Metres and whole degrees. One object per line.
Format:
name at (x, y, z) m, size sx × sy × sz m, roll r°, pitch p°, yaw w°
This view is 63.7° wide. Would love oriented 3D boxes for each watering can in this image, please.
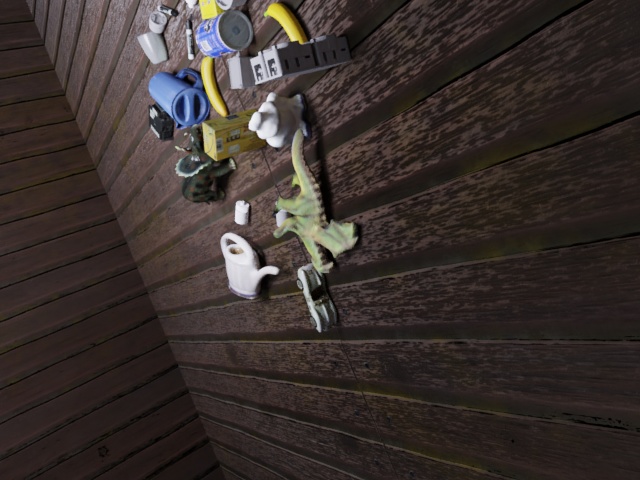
watering can at (-0.241, 0.108, 1.756) m, size 0.352 × 0.105 × 0.219 m, roll 31°, pitch 134°, yaw 43°

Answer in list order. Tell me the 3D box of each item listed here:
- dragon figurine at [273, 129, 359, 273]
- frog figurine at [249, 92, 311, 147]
dragon figurine at (0.004, -0.067, 1.330) m, size 0.244 × 0.124 × 0.400 m, roll 30°, pitch 137°, yaw 20°
frog figurine at (-0.115, -0.293, 1.277) m, size 0.124 × 0.161 × 0.134 m, roll 39°, pitch 139°, yaw 38°
